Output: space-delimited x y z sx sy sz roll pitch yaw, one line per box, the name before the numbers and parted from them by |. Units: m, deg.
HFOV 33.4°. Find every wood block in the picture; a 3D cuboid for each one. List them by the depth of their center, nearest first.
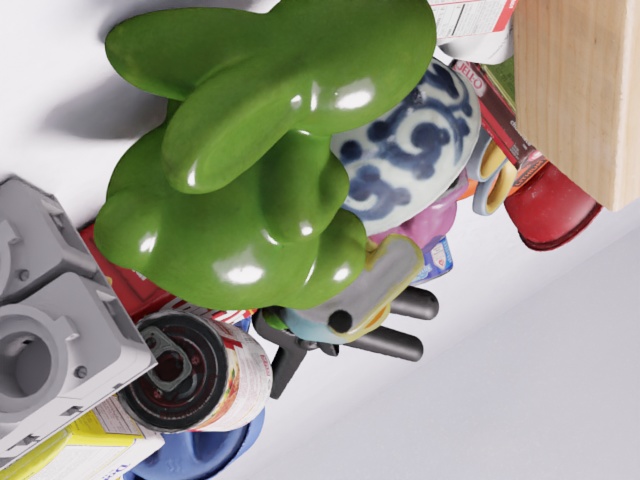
wood block | 0.158 -0.125 0.544 0.090 0.090 0.206 -31 142 -12

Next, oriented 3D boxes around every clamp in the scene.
clamp | 0.011 0.036 0.841 0.120 0.039 0.171 -24 139 25
clamp | -0.013 0.086 0.985 0.165 0.036 0.209 -22 143 16

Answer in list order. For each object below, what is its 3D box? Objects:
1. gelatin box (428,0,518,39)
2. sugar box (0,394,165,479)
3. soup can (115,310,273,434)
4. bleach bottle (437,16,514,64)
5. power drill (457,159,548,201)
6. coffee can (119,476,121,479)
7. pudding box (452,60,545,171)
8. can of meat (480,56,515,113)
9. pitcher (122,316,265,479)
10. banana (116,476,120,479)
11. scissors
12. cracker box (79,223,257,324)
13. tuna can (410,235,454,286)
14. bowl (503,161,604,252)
gelatin box | 0.054 -0.127 0.523 0.089 0.030 0.073 -7 162 -6
sugar box | -0.162 0.128 0.629 0.093 0.048 0.176 -35 168 -1
soup can | -0.072 0.080 0.632 0.068 0.068 0.102 -35 165 5
bleach bottle | 0.156 -0.164 0.633 0.250 0.068 0.103 -22 153 -30
power drill | 0.133 -0.072 0.922 0.187 0.057 0.185 -18 161 -44
coffee can | -0.240 0.224 0.977 0.102 0.103 0.140 -27 165 -26
pudding box | 0.159 -0.109 0.768 0.113 0.090 0.039 -25 163 -35
can of meat | 0.164 -0.121 0.717 0.083 0.102 0.058 -23 160 -31
pitcher | -0.111 0.151 1.006 0.149 0.145 0.243 -21 170 -1
banana | -0.134 0.098 0.774 0.037 0.070 0.197 46 67 -45
scissors | 0.165 -0.091 0.835 0.201 0.016 0.096 -42 145 -39
cracker box | -0.151 0.063 0.681 0.213 0.072 0.164 -33 166 -6
tuna can | 0.074 0.019 0.946 0.086 0.034 0.086 -16 -172 2
bowl | 0.223 -0.072 1.031 0.162 0.055 0.162 -51 -157 31
